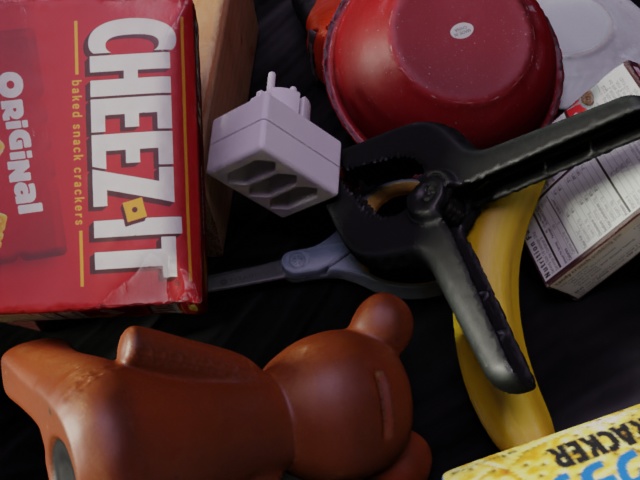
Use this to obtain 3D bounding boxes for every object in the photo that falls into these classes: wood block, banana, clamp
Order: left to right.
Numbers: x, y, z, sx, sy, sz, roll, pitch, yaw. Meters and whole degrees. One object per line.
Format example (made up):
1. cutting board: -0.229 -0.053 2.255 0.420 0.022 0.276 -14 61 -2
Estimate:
1. wood block: -0.101 -0.097 0.702 0.091 0.090 0.206 0 53 8
2. clamp: 0.069 -0.009 0.589 0.210 0.036 0.164 10 70 45
3. banana: 0.103 0.034 0.590 0.037 0.070 0.198 19 67 -32

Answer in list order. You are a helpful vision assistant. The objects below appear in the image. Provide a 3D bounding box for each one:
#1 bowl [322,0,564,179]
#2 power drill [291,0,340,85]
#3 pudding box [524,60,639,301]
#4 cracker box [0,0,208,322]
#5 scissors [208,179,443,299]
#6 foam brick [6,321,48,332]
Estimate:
1. bowl: 0.084 -0.120 0.675 0.162 0.055 0.162 1 77 -5
2. power drill: 0.032 -0.202 0.786 0.184 0.057 0.188 -19 51 -7
3. pudding box: 0.162 -0.034 0.615 0.114 0.039 0.090 -45 47 30
4. cracker box: -0.168 -0.039 0.558 0.213 0.072 0.164 -2 84 -4
5. scissors: -0.004 0.001 0.661 0.202 0.016 0.096 1 52 8
6. foam brick: -0.189 0.010 0.640 0.053 0.078 0.051 10 57 16
